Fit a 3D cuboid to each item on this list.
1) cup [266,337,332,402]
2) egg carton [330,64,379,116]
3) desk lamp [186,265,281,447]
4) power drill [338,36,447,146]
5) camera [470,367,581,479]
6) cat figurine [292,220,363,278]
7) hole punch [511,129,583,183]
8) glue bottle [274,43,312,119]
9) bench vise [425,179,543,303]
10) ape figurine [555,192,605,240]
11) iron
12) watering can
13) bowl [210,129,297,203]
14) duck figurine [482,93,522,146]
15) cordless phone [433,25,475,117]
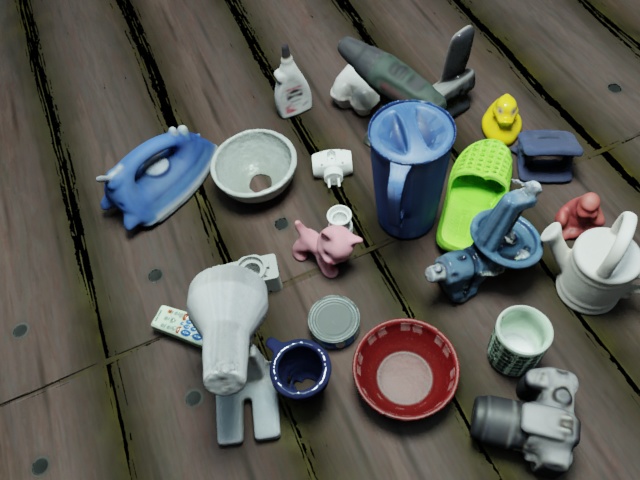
[{"bbox_3d":[-0.035,0.203,0.877,0.117,0.095,0.092,36,68,25],"label":"cup"},{"bbox_3d":[0.097,-0.335,1.218,0.107,0.069,0.150,26,64,20],"label":"egg carton"},{"bbox_3d":[-0.122,0.169,0.837,0.118,0.214,0.203,-9,57,0],"label":"desk lamp"},{"bbox_3d":[0.129,-0.259,1.084,0.229,0.209,0.076,33,67,24],"label":"power drill"},{"bbox_3d":[0.289,0.246,0.812,0.136,0.101,0.143,10,59,12],"label":"camera"},{"bbox_3d":[0.009,0.004,0.985,0.127,0.118,0.067,27,64,21],"label":"cat figurine"},{"bbox_3d":[0.421,-0.170,1.067,0.108,0.091,0.101,1,58,7],"label":"hole punch"},{"bbox_3d":[-0.061,-0.328,1.168,0.078,0.173,0.037,-27,59,-10],"label":"glue bottle"},{"bbox_3d":[0.271,0.010,0.893,0.208,0.220,0.121,-40,62,-18],"label":"bench vise"},{"bbox_3d":[0.452,-0.047,0.985,0.077,0.092,0.076,24,63,20],"label":"ape figurine"},{"bbox_3d":[-0.308,-0.145,1.098,0.118,0.141,0.259,35,67,24],"label":"iron"},{"bbox_3d":[0.428,0.029,0.879,0.172,0.194,0.101,5,58,9],"label":"watering can"},{"bbox_3d":[-0.122,-0.130,1.108,0.167,0.075,0.167,-3,58,4],"label":"bowl"},{"bbox_3d":[0.362,-0.249,1.126,0.077,0.086,0.104,4,58,9],"label":"duck figurine"},{"bbox_3d":[0.240,-0.325,1.128,0.148,0.185,0.094,-39,62,-18],"label":"cordless phone"}]
